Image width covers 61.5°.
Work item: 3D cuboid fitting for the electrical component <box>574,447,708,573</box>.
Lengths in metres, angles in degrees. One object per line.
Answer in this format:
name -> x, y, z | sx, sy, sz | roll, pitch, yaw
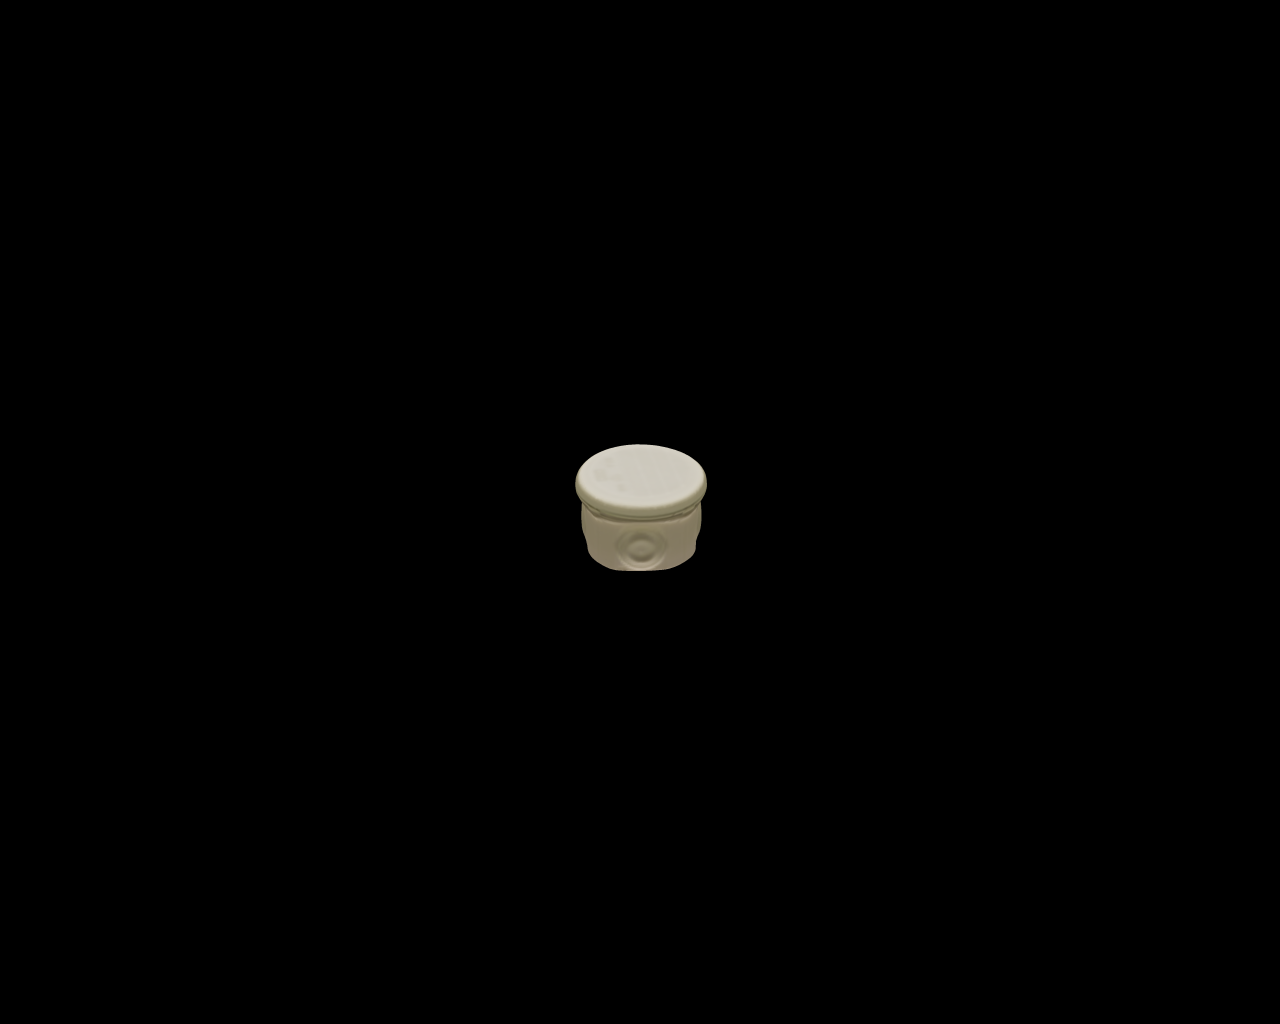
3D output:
electrical component -> 0.001, -0.003, 0.650 | 0.080, 0.050, 0.080 | 0, 32, 0
